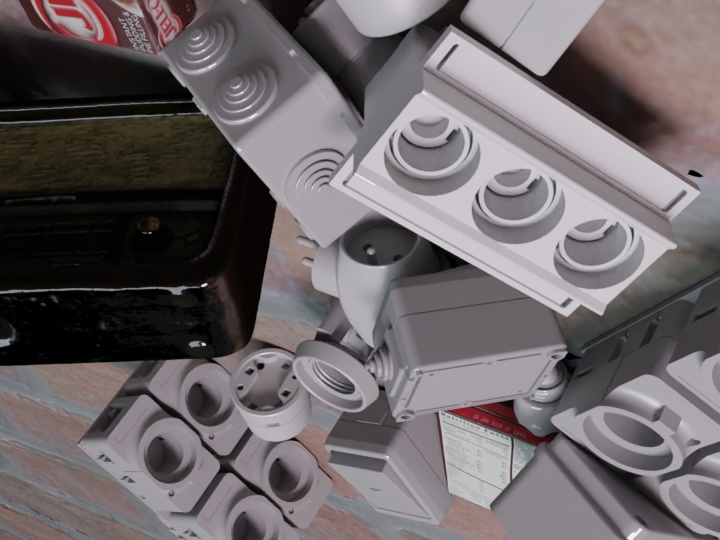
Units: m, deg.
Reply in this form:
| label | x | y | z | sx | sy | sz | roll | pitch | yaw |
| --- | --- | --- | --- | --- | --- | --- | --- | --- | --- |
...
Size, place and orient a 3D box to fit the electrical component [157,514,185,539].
| label | x | y | z | sx | sy | sz | roll | pitch | yaw |
| --- | --- | --- | --- | --- | --- | --- | --- | --- | --- |
| electrical component | -0.131 | 0.217 | 0.977 | 0.061 | 0.096 | 0.061 | -6 | 132 | 47 |

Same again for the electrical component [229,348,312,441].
| label | x | y | z | sx | sy | sz | roll | pitch | yaw |
| --- | --- | --- | --- | --- | --- | --- | --- | --- | --- |
| electrical component | -0.063 | 0.092 | 0.780 | 0.055 | 0.055 | 0.047 | 21 | 151 | 21 |

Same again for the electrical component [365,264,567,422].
| label | x | y | z | sx | sy | sz | roll | pitch | yaw |
| --- | --- | --- | --- | --- | --- | --- | --- | --- | --- |
| electrical component | 0.047 | 0.034 | 0.553 | 0.096 | 0.061 | 0.061 | -7 | 151 | -14 |

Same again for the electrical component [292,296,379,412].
| label | x | y | z | sx | sy | sz | roll | pitch | yaw |
| --- | --- | --- | --- | --- | --- | --- | --- | --- | --- |
| electrical component | -0.005 | 0.049 | 0.661 | 0.058 | 0.057 | 0.078 | 31 | 149 | 6 |

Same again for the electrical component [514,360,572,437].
| label | x | y | z | sx | sy | sz | roll | pitch | yaw |
| --- | --- | --- | --- | --- | --- | --- | --- | --- | --- |
| electrical component | 0.103 | 0.065 | 0.601 | 0.035 | 0.035 | 0.061 | 19 | 144 | 24 |

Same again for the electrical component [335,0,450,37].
| label | x | y | z | sx | sy | sz | roll | pitch | yaw |
| --- | --- | --- | --- | --- | --- | --- | --- | --- | --- |
| electrical component | 0.009 | -0.123 | 0.410 | 0.055 | 0.055 | 0.047 | 2 | 140 | 42 |

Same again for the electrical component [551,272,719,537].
| label | x | y | z | sx | sy | sz | roll | pitch | yaw |
| --- | --- | --- | --- | --- | --- | --- | --- | --- | --- |
| electrical component | 0.183 | 0.061 | 0.494 | 0.105 | 0.060 | 0.186 | 37 | 149 | -5 |

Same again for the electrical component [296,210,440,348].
| label | x | y | z | sx | sy | sz | roll | pitch | yaw |
| --- | --- | --- | --- | --- | --- | --- | --- | --- | --- |
| electrical component | 0.000 | 0.000 | 0.599 | 0.079 | 0.044 | 0.077 | 20 | 147 | 23 |

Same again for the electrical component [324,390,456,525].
| label | x | y | z | sx | sy | sz | roll | pitch | yaw |
| --- | --- | --- | --- | --- | --- | --- | --- | --- | --- |
| electrical component | 0.028 | 0.135 | 0.745 | 0.062 | 0.061 | 0.096 | 1 | 136 | 43 |

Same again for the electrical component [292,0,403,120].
| label | x | y | z | sx | sy | sz | roll | pitch | yaw |
| --- | --- | --- | --- | --- | --- | --- | --- | --- | --- |
| electrical component | 0.003 | -0.093 | 0.471 | 0.065 | 0.044 | 0.044 | 45 | 148 | -9 |

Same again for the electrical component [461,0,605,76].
| label | x | y | z | sx | sy | sz | roll | pitch | yaw |
| --- | --- | --- | --- | --- | --- | --- | --- | --- | --- |
| electrical component | 0.059 | -0.124 | 0.367 | 0.076 | 0.047 | 0.083 | 35 | 149 | -1 |

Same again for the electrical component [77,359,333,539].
| label | x | y | z | sx | sy | sz | roll | pitch | yaw |
| --- | --- | --- | --- | --- | --- | --- | --- | --- | --- |
| electrical component | -0.118 | 0.157 | 0.872 | 0.186 | 0.105 | 0.060 | 47 | 147 | -21 |

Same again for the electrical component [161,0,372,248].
| label | x | y | z | sx | sy | sz | roll | pitch | yaw |
| --- | --- | --- | --- | --- | --- | --- | --- | --- | --- |
| electrical component | -0.035 | -0.067 | 0.479 | 0.099 | 0.048 | 0.099 | 51 | -179 | 38 |

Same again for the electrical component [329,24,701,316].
| label | x | y | z | sx | sy | sz | roll | pitch | yaw |
| --- | --- | --- | --- | --- | --- | --- | --- | --- | --- |
| electrical component | 0.060 | -0.042 | 0.429 | 0.121 | 0.063 | 0.078 | 28 | 124 | -20 |

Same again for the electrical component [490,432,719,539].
| label | x | y | z | sx | sy | sz | roll | pitch | yaw |
| --- | --- | --- | --- | --- | --- | --- | --- | --- | --- |
| electrical component | 0.136 | 0.139 | 0.588 | 0.113 | 0.057 | 0.078 | 22 | -158 | -48 |
